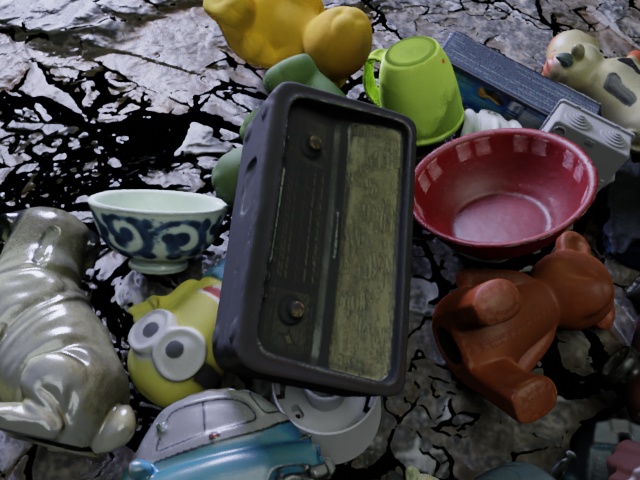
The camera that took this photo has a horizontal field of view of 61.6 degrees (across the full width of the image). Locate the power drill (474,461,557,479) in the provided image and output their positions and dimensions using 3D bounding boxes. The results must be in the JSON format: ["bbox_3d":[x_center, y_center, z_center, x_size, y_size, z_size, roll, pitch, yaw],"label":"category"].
[{"bbox_3d":[0.114,0.273,0.330,0.232,0.086,0.207,-33,85,-42],"label":"power drill"}]

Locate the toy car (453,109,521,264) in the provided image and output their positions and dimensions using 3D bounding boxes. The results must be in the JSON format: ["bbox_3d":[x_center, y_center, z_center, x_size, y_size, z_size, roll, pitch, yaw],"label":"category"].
[{"bbox_3d":[0.184,-0.067,0.592,0.073,0.056,0.202,13,61,-1],"label":"toy car"}]

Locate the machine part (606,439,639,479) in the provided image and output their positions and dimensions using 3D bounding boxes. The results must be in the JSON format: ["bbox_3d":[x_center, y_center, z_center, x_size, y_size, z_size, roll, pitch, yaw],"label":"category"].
[{"bbox_3d":[0.259,0.200,0.329,0.179,0.056,0.179,-1,77,5],"label":"machine part"}]

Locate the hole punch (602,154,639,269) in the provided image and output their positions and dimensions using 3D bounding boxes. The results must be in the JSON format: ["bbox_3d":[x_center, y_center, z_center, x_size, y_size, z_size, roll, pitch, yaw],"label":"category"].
[{"bbox_3d":[0.376,-0.022,0.593,0.116,0.092,0.142,5,59,28],"label":"hole punch"}]

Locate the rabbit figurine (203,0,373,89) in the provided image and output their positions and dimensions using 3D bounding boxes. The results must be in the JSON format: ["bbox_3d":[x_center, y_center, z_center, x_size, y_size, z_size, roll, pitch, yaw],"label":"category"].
[{"bbox_3d":[-0.020,-0.214,0.583,0.173,0.162,0.122,23,56,29],"label":"rabbit figurine"}]

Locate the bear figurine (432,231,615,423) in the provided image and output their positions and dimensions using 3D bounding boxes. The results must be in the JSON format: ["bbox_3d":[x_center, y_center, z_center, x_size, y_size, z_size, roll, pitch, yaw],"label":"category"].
[{"bbox_3d":[0.208,0.066,0.489,0.196,0.132,0.120,-18,90,-13],"label":"bear figurine"}]

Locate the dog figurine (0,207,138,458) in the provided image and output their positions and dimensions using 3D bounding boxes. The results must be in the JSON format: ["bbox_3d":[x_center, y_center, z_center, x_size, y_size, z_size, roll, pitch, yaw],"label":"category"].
[{"bbox_3d":[-0.199,0.061,0.425,0.172,0.121,0.190,14,60,1],"label":"dog figurine"}]

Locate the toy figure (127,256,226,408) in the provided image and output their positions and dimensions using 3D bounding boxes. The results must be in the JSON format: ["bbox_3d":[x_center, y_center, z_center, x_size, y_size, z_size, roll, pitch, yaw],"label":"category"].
[{"bbox_3d":[-0.082,0.067,0.465,0.082,0.089,0.180,13,42,39],"label":"toy figure"}]

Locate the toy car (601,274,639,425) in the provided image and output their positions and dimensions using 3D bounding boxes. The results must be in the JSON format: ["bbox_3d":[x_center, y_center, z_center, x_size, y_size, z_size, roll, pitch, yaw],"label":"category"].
[{"bbox_3d":[0.326,0.103,0.513,0.089,0.053,0.202,36,43,12],"label":"toy car"}]

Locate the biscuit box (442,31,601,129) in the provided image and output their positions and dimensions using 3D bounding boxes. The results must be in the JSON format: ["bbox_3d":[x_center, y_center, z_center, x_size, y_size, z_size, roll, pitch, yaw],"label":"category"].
[{"bbox_3d":[0.229,-0.176,0.656,0.203,0.059,0.063,32,63,8],"label":"biscuit box"}]

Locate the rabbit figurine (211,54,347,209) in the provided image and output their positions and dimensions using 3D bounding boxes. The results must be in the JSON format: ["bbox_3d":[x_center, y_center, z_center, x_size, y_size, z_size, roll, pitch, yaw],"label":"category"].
[{"bbox_3d":[-0.033,-0.070,0.529,0.159,0.121,0.170,46,47,-8],"label":"rabbit figurine"}]

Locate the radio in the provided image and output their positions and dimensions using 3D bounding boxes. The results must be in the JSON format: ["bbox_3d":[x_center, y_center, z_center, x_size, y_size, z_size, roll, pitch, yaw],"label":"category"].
[{"bbox_3d":[-0.001,-0.001,0.419,0.131,0.073,0.229,14,68,-22],"label":"radio"}]

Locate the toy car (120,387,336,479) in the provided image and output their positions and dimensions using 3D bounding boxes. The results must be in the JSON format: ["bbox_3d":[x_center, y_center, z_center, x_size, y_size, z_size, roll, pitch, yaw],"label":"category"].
[{"bbox_3d":[-0.074,0.160,0.388,0.162,0.109,0.103,-18,68,-2],"label":"toy car"}]

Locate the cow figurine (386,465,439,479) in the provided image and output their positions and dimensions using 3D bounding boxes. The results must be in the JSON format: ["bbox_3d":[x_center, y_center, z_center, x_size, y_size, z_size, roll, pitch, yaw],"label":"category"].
[{"bbox_3d":[0.035,0.214,0.393,0.167,0.098,0.068,-18,62,-24],"label":"cow figurine"}]

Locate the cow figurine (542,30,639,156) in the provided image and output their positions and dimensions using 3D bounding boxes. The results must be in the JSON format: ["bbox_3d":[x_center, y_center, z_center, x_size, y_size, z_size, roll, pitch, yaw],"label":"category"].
[{"bbox_3d":[0.358,-0.185,0.672,0.127,0.085,0.195,-25,69,-27],"label":"cow figurine"}]

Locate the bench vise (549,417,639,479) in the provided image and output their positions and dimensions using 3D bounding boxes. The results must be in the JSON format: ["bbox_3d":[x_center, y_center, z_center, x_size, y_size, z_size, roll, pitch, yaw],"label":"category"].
[{"bbox_3d":[0.270,0.262,0.395,0.224,0.128,0.241,9,57,-1],"label":"bench vise"}]
